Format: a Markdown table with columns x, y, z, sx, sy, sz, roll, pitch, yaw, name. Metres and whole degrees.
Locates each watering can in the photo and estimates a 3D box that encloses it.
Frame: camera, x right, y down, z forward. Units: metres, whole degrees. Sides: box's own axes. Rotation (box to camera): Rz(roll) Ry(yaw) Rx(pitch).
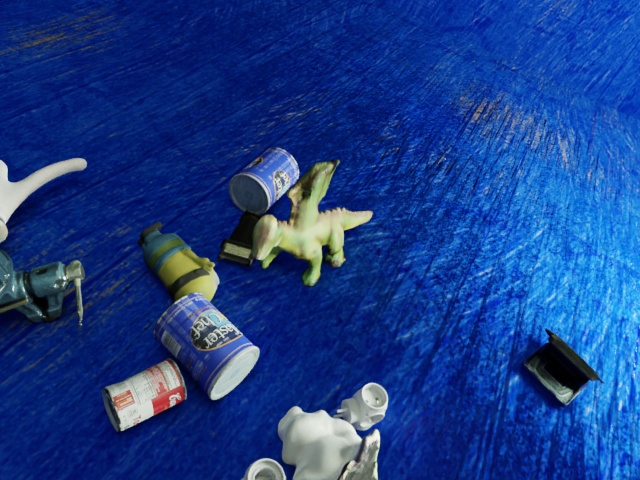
| x | y | z | sx | sy | sz | roll | pitch | yaw | name |
| --- | --- | --- | --- | --- | --- | --- | --- | --- | --- |
| -0.600 | -0.080 | 0.923 | 0.349 | 0.101 | 0.229 | -7 | 49 | -26 | watering can |

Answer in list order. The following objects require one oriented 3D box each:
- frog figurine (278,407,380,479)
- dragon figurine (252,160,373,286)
| x | y | z | sx | sy | sz | roll | pitch | yaw | name |
| --- | --- | --- | --- | --- | --- | --- | --- | --- | --- |
| 0.000 | 0.322 | 0.755 | 0.159 | 0.120 | 0.140 | 2 | 39 | 37 | frog figurine |
| 0.003 | -0.052 | 1.030 | 0.123 | 0.237 | 0.417 | 34 | 45 | 22 | dragon figurine |
